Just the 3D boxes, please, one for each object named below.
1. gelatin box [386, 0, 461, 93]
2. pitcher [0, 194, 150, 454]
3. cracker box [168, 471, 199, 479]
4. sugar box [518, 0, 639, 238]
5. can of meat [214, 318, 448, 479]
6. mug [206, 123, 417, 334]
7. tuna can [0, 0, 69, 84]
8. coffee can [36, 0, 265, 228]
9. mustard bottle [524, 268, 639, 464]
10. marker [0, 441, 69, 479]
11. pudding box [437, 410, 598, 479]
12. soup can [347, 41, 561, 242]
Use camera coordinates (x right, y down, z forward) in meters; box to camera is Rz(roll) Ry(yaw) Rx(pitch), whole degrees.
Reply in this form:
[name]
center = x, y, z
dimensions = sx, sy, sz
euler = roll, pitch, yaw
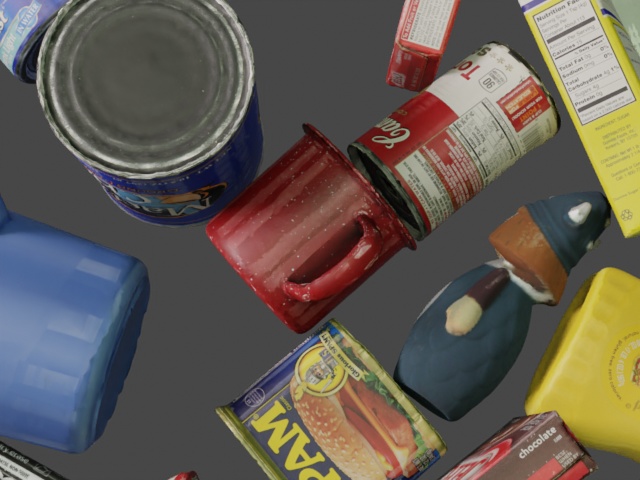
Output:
[gelatin box]
center = 0.064, -0.136, 0.612
dimensions = 0.030, 0.073, 0.089
euler = 17, 82, 2
[pitcher]
center = -0.215, 0.017, 0.553
dimensions = 0.243, 0.149, 0.145
euler = 17, 70, -2
[cracker box]
center = -0.091, 0.252, 0.552
dimensions = 0.164, 0.072, 0.214
euler = -28, 84, -4
[sugar box]
center = 0.158, -0.090, 0.595
dimensions = 0.048, 0.093, 0.176
euler = -28, 80, 22
[can of meat]
center = 0.007, 0.105, 0.584
dimensions = 0.084, 0.057, 0.102
euler = -39, 84, -9
[mug]
center = -0.004, 0.001, 0.573
dimensions = 0.081, 0.117, 0.093
euler = -42, 117, -2
[tuna can]
center = -0.147, -0.128, 0.601
dimensions = 0.086, 0.086, 0.034
euler = -42, 87, -7
[coffee can]
center = -0.082, -0.068, 0.565
dimensions = 0.103, 0.140, 0.103
euler = 0, 81, -1
[mustard bottle]
center = 0.217, 0.100, 0.586
dimensions = 0.191, 0.058, 0.096
euler = 29, 78, 3
[marker]
center = -0.180, 0.122, 0.596
dimensions = 0.121, 0.020, 0.020
euler = 29, 82, 3
[pudding box]
center = 0.087, 0.130, 0.551
dimensions = 0.090, 0.113, 0.039
euler = -36, 79, -7
[soup can]
center = 0.076, -0.056, 0.602
dimensions = 0.102, 0.068, 0.068
euler = -37, 84, -6
